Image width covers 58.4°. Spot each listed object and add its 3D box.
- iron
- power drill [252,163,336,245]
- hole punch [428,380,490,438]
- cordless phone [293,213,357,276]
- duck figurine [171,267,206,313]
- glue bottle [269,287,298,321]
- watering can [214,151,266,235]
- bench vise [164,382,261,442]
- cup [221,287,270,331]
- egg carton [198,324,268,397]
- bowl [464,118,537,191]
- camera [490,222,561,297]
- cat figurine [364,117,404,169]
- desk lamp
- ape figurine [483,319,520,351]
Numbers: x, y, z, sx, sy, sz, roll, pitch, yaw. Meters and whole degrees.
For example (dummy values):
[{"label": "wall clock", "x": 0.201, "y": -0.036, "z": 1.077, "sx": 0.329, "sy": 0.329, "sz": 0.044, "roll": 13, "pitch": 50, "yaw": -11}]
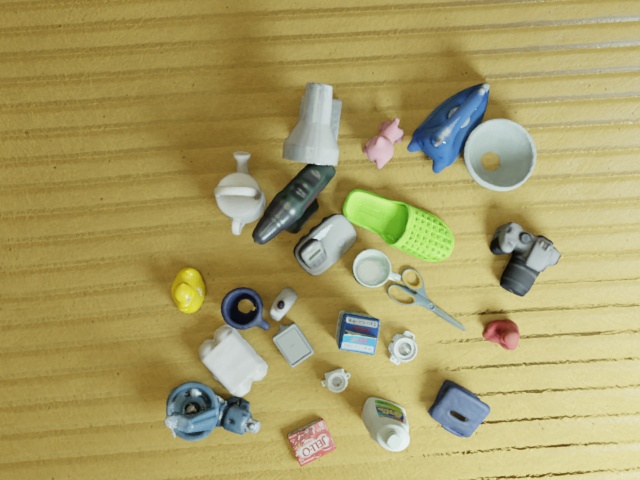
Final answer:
[{"label": "iron", "x": 0.318, "y": -0.282, "z": 1.297, "sx": 0.118, "sy": 0.141, "sz": 0.258, "roll": 40, "pitch": 85, "yaw": 2}, {"label": "power drill", "x": -0.056, "y": -0.073, "z": 1.236, "sx": 0.075, "sy": 0.208, "sz": 0.230, "roll": 39, "pitch": 85, "yaw": 2}, {"label": "hole punch", "x": 0.308, "y": 0.380, "z": 1.268, "sx": 0.108, "sy": 0.091, "sz": 0.101, "roll": 29, "pitch": 85, "yaw": 1}, {"label": "cordless phone", "x": 0.011, "y": 0.004, "z": 1.243, "sx": 0.094, "sy": 0.185, "sz": 0.147, "roll": 45, "pitch": 86, "yaw": 3}, {"label": "duck figurine", "x": -0.299, "y": 0.112, "z": 1.276, "sx": 0.077, "sy": 0.086, "sz": 0.105, "roll": 1, "pitch": 85, "yaw": -1}, {"label": "glue bottle", "x": -0.082, "y": 0.140, "z": 1.236, "sx": 0.037, "sy": 0.173, "sz": 0.078, "roll": 33, "pitch": 85, "yaw": 2}, {"label": "watering can", "x": -0.177, "y": -0.103, "z": 1.243, "sx": 0.101, "sy": 0.194, "sz": 0.173, "roll": -17, "pitch": 86, "yaw": -3}, {"label": "bench vise", "x": -0.231, "y": 0.357, "z": 1.190, "sx": 0.207, "sy": 0.219, "sz": 0.121, "roll": -3, "pitch": 85, "yaw": -2}, {"label": "cup", "x": -0.157, "y": 0.158, "z": 1.271, "sx": 0.118, "sy": 0.095, "sz": 0.092, "roll": 36, "pitch": 85, "yaw": 2}, {"label": "egg carton", "x": -0.195, "y": 0.269, "z": 1.274, "sx": 0.107, "sy": 0.069, "sz": 0.150, "roll": -44, "pitch": 88, "yaw": -4}, {"label": "bowl", "x": 0.407, "y": -0.191, "z": 1.326, "sx": 0.167, "sy": 0.074, "sz": 0.167, "roll": 0, "pitch": 85, "yaw": -1}, {"label": "camera", "x": 0.453, "y": 0.048, "z": 1.294, "sx": 0.143, "sy": 0.101, "sz": 0.137, "roll": 30, "pitch": 85, "yaw": 1}, {"label": "cat figurine", "x": 0.145, "y": -0.221, "z": 1.299, "sx": 0.067, "sy": 0.117, "sz": 0.128, "roll": 31, "pitch": 85, "yaw": 2}, {"label": "desk lamp", "x": -0.012, "y": -0.245, "z": 1.249, "sx": 0.118, "sy": 0.213, "sz": 0.203, "roll": 7, "pitch": 85, "yaw": -1}, {"label": "ape figurine", "x": 0.417, "y": 0.214, "z": 1.284, "sx": 0.076, "sy": 0.092, "sz": 0.078, "roll": -29, "pitch": 86, "yaw": -3}]
